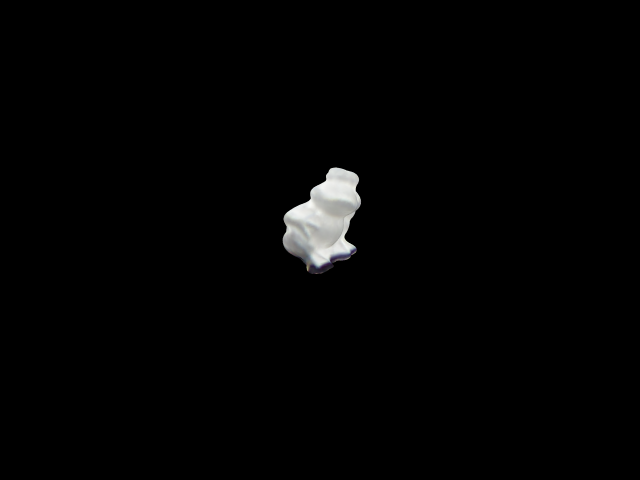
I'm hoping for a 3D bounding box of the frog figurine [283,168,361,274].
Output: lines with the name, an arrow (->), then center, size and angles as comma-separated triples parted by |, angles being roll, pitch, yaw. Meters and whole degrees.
frog figurine -> 0.003, -0.043, 0.850 | 0.138, 0.157, 0.124 | -12, 22, -30
